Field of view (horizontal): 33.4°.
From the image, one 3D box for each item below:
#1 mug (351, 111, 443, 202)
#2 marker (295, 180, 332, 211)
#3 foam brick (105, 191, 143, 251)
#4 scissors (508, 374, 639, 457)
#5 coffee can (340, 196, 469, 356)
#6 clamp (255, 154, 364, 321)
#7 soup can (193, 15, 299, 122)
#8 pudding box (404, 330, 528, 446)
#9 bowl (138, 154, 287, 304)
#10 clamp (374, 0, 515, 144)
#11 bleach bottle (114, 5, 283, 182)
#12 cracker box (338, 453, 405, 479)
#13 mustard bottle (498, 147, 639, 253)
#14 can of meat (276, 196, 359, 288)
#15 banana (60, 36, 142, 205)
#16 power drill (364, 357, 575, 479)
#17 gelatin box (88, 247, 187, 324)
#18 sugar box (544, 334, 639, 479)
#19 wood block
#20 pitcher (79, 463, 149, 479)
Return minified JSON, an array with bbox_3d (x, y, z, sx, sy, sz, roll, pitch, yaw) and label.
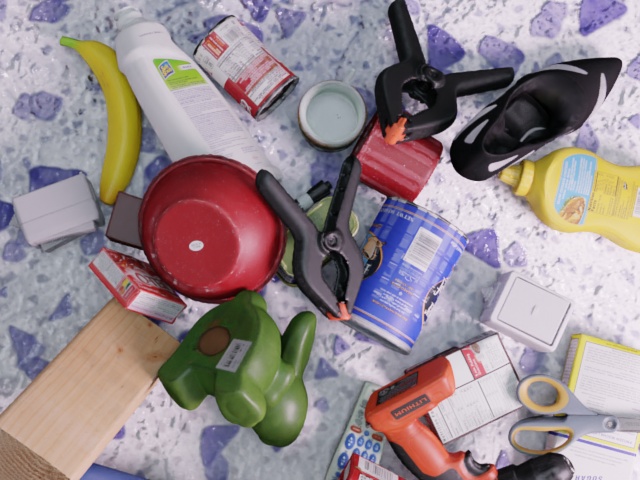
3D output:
[{"bbox_3d":[0.085,-0.098,1.177,0.081,0.093,0.117,29,47,-5],"label":"mug"},{"bbox_3d":[-0.037,-0.028,1.188,0.121,0.020,0.020,-36,87,-7],"label":"marker"},{"bbox_3d":[-0.187,-0.015,1.161,0.078,0.051,0.053,18,83,-1],"label":"foam brick"},{"bbox_3d":[0.297,0.179,1.140,0.202,0.016,0.096,-12,83,1],"label":"scissors"},{"bbox_3d":[0.083,0.038,1.146,0.103,0.103,0.140,29,82,0],"label":"coffee can"},{"bbox_3d":[-0.006,-0.002,1.079,0.120,0.039,0.171,-2,83,-23],"label":"clamp"},{"bbox_3d":[-0.082,-0.190,1.179,0.102,0.068,0.068,45,83,3],"label":"soup can"},{"bbox_3d":[0.161,0.162,1.169,0.113,0.039,0.090,-24,89,-3],"label":"pudding box"},{"bbox_3d":[-0.118,-0.003,1.086,0.162,0.055,0.162,3,106,11],"label":"bowl"},{"bbox_3d":[0.125,-0.168,1.163,0.164,0.036,0.209,26,48,-3],"label":"clamp"},{"bbox_3d":[-0.146,-0.149,1.167,0.068,0.102,0.251,-40,77,37],"label":"bleach bottle"},{"bbox_3d":[0.056,0.351,1.091,0.164,0.072,0.214,27,103,0],"label":"cracker box"},{"bbox_3d":[0.294,-0.052,1.192,0.191,0.058,0.096,15,83,-2],"label":"mustard bottle"},{"bbox_3d":[-0.008,0.001,1.154,0.102,0.084,0.057,-40,88,-8],"label":"can of meat"},{"bbox_3d":[-0.231,-0.140,1.183,0.070,0.037,0.198,-17,83,12],"label":"banana"},{"bbox_3d":[0.147,0.218,1.112,0.184,0.057,0.187,-29,100,13],"label":"power drill"},{"bbox_3d":[-0.190,0.048,1.124,0.030,0.089,0.073,-50,60,7],"label":"gelatin box"},{"bbox_3d":[0.304,0.199,1.171,0.093,0.048,0.176,16,86,0],"label":"sugar box"},{"bbox_3d":[-0.238,0.163,1.060,0.090,0.091,0.205,35,41,1],"label":"wood block"},{"bbox_3d":[-0.208,0.310,1.087,0.243,0.145,0.149,19,43,2],"label":"pitcher"}]
